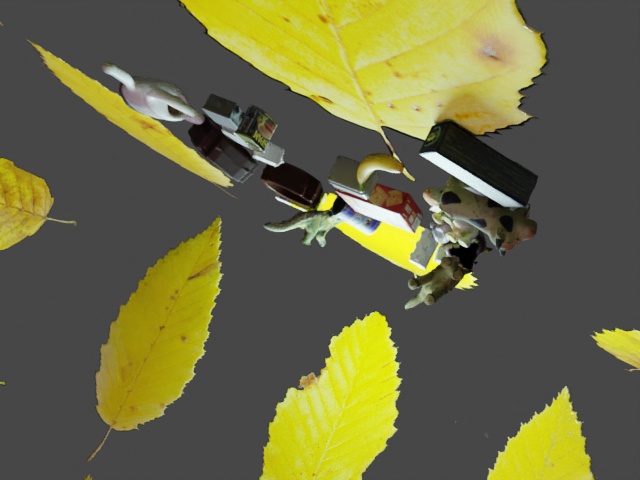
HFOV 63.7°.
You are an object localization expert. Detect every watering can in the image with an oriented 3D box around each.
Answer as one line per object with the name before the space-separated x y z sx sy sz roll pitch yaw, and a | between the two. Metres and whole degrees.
watering can | -0.474 -0.404 1.407 0.226 0.104 0.344 21 -1 39

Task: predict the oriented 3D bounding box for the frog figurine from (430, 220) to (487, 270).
frog figurine | 0.374 -0.017 1.401 0.137 0.120 0.163 19 32 -18

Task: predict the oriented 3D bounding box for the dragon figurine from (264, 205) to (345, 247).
dragon figurine | 0.005 -0.089 1.768 0.240 0.124 0.410 -40 -20 22
